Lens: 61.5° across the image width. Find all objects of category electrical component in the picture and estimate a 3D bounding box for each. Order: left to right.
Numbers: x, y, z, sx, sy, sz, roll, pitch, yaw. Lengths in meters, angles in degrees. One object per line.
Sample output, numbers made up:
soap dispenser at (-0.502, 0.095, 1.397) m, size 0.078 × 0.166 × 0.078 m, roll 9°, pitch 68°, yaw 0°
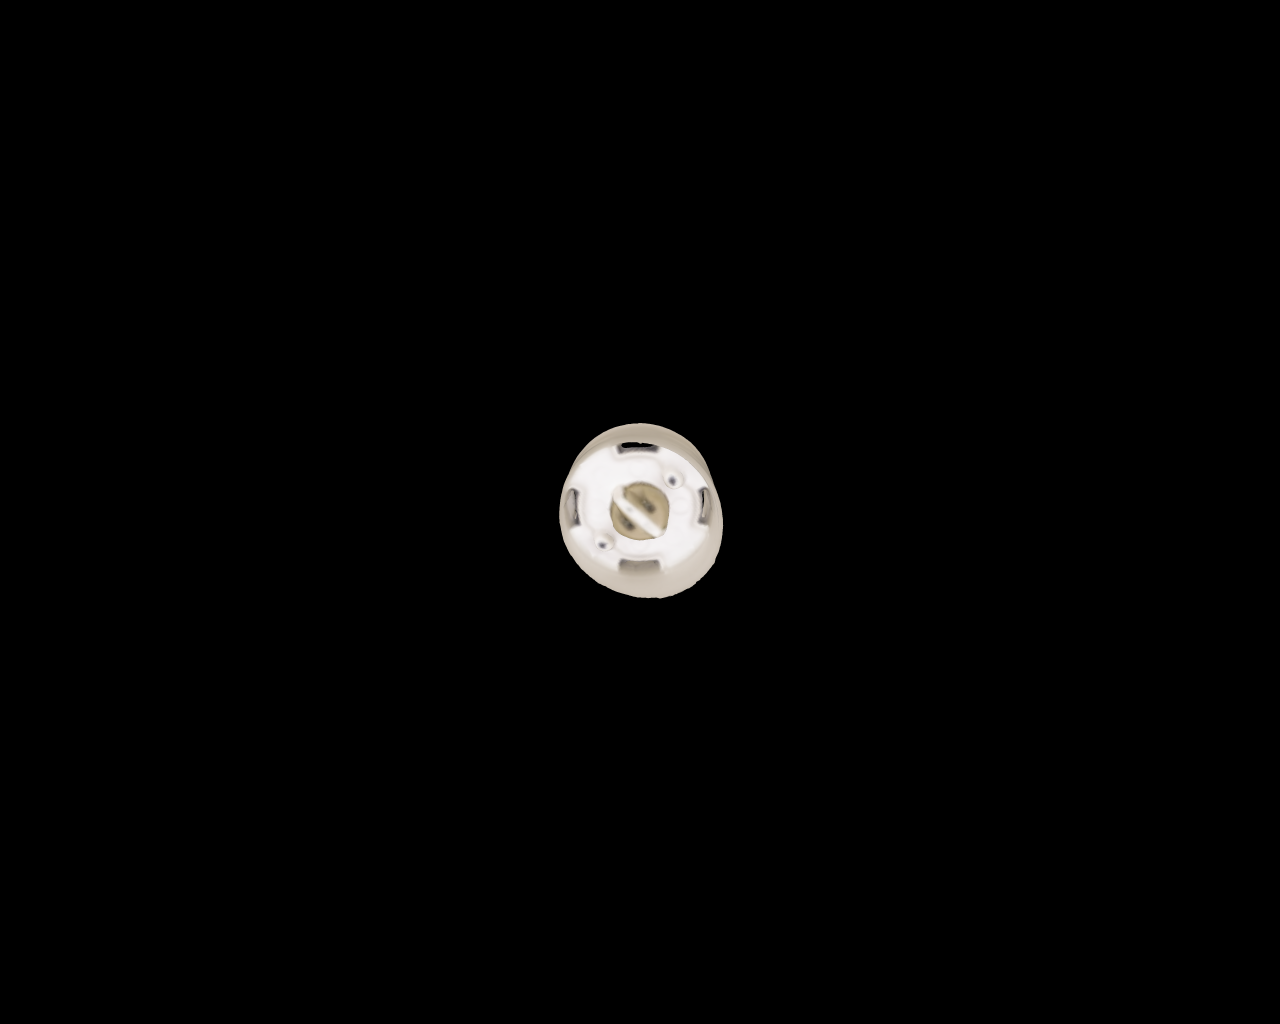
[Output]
electrical component at (0.001, -0.003, 0.650) m, size 0.099 × 0.099 × 0.064 m, roll 0°, pitch 27°, yaw 0°
